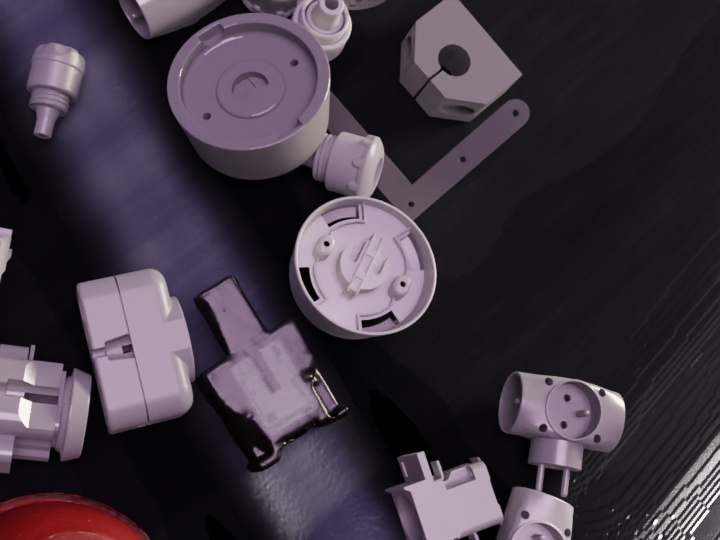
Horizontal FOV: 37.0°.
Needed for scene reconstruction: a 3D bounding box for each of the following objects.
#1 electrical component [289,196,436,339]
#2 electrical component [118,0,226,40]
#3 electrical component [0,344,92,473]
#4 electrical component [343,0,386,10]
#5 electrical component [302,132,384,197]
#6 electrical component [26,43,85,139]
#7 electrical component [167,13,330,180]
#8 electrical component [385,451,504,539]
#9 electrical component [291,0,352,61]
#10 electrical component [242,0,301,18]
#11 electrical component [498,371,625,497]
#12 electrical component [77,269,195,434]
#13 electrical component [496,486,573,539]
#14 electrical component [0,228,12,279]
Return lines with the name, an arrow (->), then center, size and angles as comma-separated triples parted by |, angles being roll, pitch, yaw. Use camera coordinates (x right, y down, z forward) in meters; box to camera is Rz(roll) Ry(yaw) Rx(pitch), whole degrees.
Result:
electrical component -> 0.000, 0.000, 0.728 | 0.099, 0.064, 0.099 | 3, 77, -13
electrical component -> -0.136, -0.212, 0.751 | 0.077, 0.044, 0.079 | -34, 88, -19
electrical component -> -0.198, 0.086, 0.661 | 0.057, 0.058, 0.078 | 9, 53, -16
electrical component -> -0.002, -0.224, 0.788 | 0.045, 0.045, 0.055 | -8, 80, -16
electrical component -> -0.017, -0.076, 0.753 | 0.062, 0.048, 0.048 | 17, 73, 9
electrical component -> -0.206, -0.118, 0.718 | 0.035, 0.035, 0.061 | 12, 78, -12
electrical component -> -0.072, -0.113, 0.732 | 0.108, 0.060, 0.108 | -1, 65, 3
electrical component -> 0.058, 0.158, 0.720 | 0.064, 0.042, 0.081 | -16, 83, -21
electrical component -> -0.027, -0.175, 0.761 | 0.043, 0.062, 0.043 | 3, 77, -14
electrical component -> -0.059, -0.209, 0.760 | 0.048, 0.062, 0.048 | 3, 77, -14
electrical component -> 0.138, 0.116, 0.747 | 0.077, 0.044, 0.079 | 13, 76, -11
electrical component -> -0.141, 0.051, 0.686 | 0.059, 0.054, 0.095 | -13, 81, -17
electrical component -> 0.128, 0.197, 0.727 | 0.079, 0.044, 0.077 | 24, 73, -8
electrical component -> -0.283, -0.003, 0.656 | 0.121, 0.079, 0.063 | 11, 97, -12
